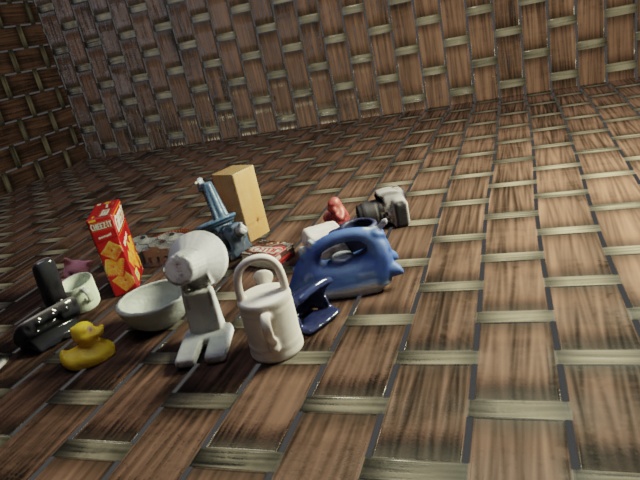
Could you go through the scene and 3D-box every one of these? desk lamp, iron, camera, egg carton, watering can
[{"bbox_3d":[-0.237,0.103,1.115,0.118,0.214,0.203,-11,21,2],"label":"desk lamp"},{"bbox_3d":[0.041,0.041,1.223,0.258,0.142,0.118,-11,21,2],"label":"iron"},{"bbox_3d":[0.164,-0.093,1.560,0.137,0.101,0.143,-13,21,-2],"label":"camera"},{"bbox_3d":[0.013,0.005,1.433,0.107,0.069,0.150,-16,21,-11],"label":"egg carton"},{"bbox_3d":[-0.101,0.113,1.040,0.101,0.194,0.172,-21,22,-22],"label":"watering can"}]

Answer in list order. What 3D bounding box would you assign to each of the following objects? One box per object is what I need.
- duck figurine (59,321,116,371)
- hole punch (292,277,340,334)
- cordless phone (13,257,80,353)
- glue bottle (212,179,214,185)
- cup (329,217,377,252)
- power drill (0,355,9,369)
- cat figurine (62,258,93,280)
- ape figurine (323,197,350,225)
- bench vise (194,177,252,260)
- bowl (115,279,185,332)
[{"bbox_3d":[-0.477,0.208,1.158,0.105,0.086,0.077,-20,22,-20],"label":"duck figurine"},{"bbox_3d":[-0.032,0.122,1.124,0.100,0.091,0.109,7,28,41],"label":"hole punch"},{"bbox_3d":[-0.621,0.142,1.269,0.093,0.185,0.148,2,25,34],"label":"cordless phone"},{"bbox_3d":[-0.301,-0.109,1.759,0.078,0.173,0.037,-24,24,-28],"label":"glue bottle"},{"bbox_3d":[0.084,0.007,1.352,0.117,0.095,0.091,-12,21,2],"label":"cup"},{"bbox_3d":[-0.733,0.186,1.184,0.075,0.209,0.229,-10,21,7],"label":"power drill"},{"bbox_3d":[-0.653,0.097,1.498,0.127,0.118,0.067,-10,21,6],"label":"cat figurine"},{"bbox_3d":[0.044,-0.075,1.593,0.076,0.092,0.077,-18,22,-16],"label":"ape figurine"},{"bbox_3d":[-0.262,-0.066,1.558,0.206,0.220,0.122,2,25,32],"label":"bench vise"},{"bbox_3d":[-0.352,0.151,1.251,0.167,0.075,0.167,-11,21,4],"label":"bowl"}]
